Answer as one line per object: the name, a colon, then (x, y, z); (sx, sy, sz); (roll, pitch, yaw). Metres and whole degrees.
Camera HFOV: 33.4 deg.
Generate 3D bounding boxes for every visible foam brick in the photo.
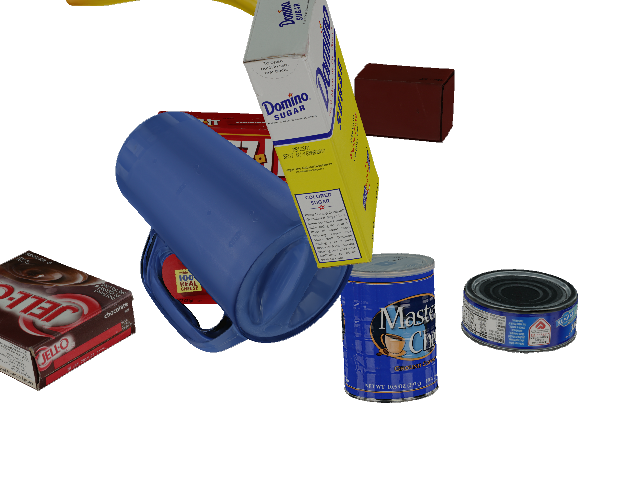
foam brick: (0.071, -0.117, 0.906); (0.078, 0.051, 0.053); (7, 25, 16)

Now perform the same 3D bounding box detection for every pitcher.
pitcher: (-0.098, -0.015, 1.004); (0.148, 0.145, 0.243); (-13, 40, -39)

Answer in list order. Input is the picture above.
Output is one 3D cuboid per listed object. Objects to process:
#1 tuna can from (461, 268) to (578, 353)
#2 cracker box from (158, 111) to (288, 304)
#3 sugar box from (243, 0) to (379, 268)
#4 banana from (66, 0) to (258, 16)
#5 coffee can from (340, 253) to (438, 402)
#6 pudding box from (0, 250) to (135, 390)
tuna can: (0.149, 0.051, 0.800); (0.086, 0.034, 0.086); (0, 19, 0)
cracker box: (-0.105, -0.034, 1.215); (0.164, 0.214, 0.072); (1, 22, -8)
sugar box: (-0.001, -0.076, 0.708); (0.048, 0.176, 0.093); (-6, 43, 12)
banana: (-0.111, -0.207, 0.869); (0.198, 0.069, 0.037); (11, -41, 16)
coffee can: (0.073, 0.091, 1.145); (0.103, 0.140, 0.103); (-3, 9, 0)
pudding box: (-0.199, 0.052, 0.738); (0.114, 0.039, 0.089); (16, 31, 34)
